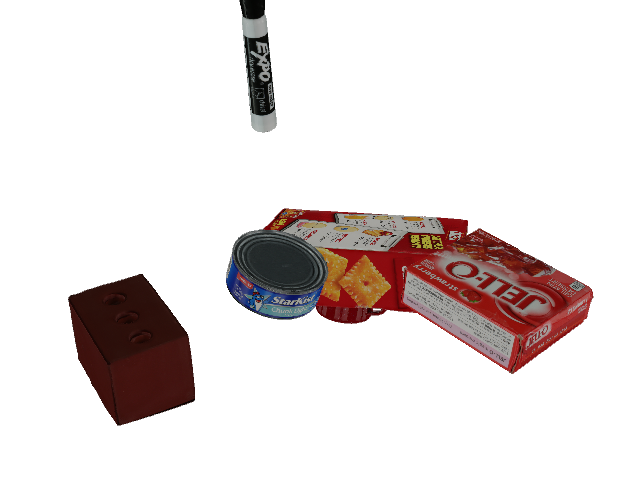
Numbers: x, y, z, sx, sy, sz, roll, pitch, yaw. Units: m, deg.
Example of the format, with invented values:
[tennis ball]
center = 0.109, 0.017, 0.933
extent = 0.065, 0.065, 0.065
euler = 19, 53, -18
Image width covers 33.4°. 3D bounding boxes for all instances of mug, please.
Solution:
[mug]
center = 0.048, 0.067, 1.486
extent = 0.117, 0.081, 0.093
euler = 18, 23, 27

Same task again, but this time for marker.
[marker]
center = -0.044, -0.130, 0.745
extent = 0.020, 0.121, 0.020
euler = -2, 41, 2

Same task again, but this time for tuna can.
[tuna can]
center = -0.039, 0.030, 0.927
extent = 0.086, 0.034, 0.086
euler = 13, 35, -9

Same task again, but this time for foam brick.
[foam brick]
center = -0.118, 0.067, 0.667
extent = 0.052, 0.051, 0.078
euler = -17, 37, -25

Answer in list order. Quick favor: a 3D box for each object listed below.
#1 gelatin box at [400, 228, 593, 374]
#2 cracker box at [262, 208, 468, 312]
[gelatin box]
center = 0.105, 0.033, 0.639
extent = 0.073, 0.030, 0.089
euler = -26, 43, -38
[cracker box]
center = 0.044, 0.021, 1.133
extent = 0.214, 0.072, 0.164
euler = 4, 15, 11
